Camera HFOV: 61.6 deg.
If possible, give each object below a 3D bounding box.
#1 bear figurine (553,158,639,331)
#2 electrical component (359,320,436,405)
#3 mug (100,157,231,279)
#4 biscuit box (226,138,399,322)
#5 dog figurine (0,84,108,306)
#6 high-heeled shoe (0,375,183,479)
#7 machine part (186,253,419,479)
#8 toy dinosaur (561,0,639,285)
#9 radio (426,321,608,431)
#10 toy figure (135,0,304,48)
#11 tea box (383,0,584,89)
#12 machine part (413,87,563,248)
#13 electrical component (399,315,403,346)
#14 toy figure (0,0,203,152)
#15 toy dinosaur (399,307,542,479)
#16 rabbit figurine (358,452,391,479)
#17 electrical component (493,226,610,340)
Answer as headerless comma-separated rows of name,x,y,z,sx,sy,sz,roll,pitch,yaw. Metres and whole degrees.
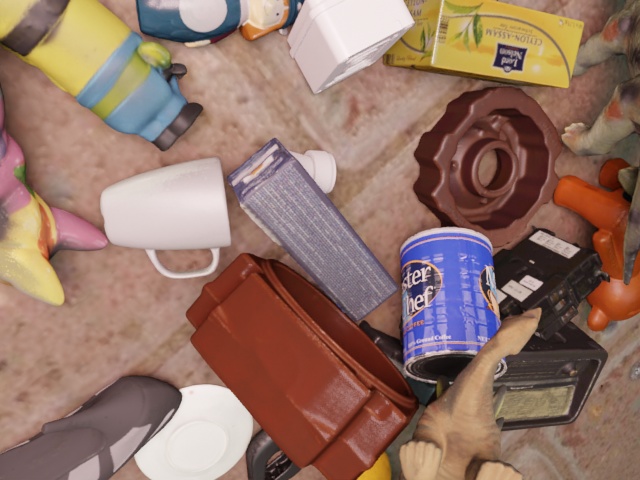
bear figurine,0.381,0.012,0.705,0.120,0.132,0.195,-21,131,-14
electrical component,0.084,0.156,0.649,0.119,0.048,0.074,27,96,-28
mug,-0.137,-0.018,0.489,0.107,0.081,0.109,-5,112,-10
biscuit box,-0.001,-0.002,0.518,0.063,0.059,0.202,-40,127,1
dog figurine,-0.247,-0.052,0.391,0.191,0.108,0.219,-29,120,31
high-heeled shoe,-0.246,0.233,0.543,0.145,0.086,0.248,6,126,-55
machine part,-0.008,0.107,0.490,0.087,0.201,0.201,-46,162,3
toy dinosaur,0.347,-0.168,0.542,0.131,0.192,0.404,-6,79,-9
radio,0.255,0.175,0.702,0.229,0.073,0.131,3,116,-25
toy figure,-0.079,-0.201,0.464,0.154,0.058,0.064,-10,149,-21
tea box,0.161,-0.197,0.540,0.169,0.098,0.068,1,107,-25
machine part,0.190,-0.083,0.612,0.179,0.056,0.179,-6,108,-21
electrical component,0.120,0.112,0.634,0.063,0.094,0.021,30,138,-27
toy figure,-0.176,-0.145,0.421,0.180,0.089,0.082,42,80,-25
toy dinosaur,0.111,0.257,0.496,0.198,0.105,0.470,-31,139,-60
rabbit figurine,0.059,0.336,0.674,0.162,0.122,0.173,-17,104,-4
electrical component,0.255,0.054,0.649,0.134,0.115,0.058,-39,114,-1
